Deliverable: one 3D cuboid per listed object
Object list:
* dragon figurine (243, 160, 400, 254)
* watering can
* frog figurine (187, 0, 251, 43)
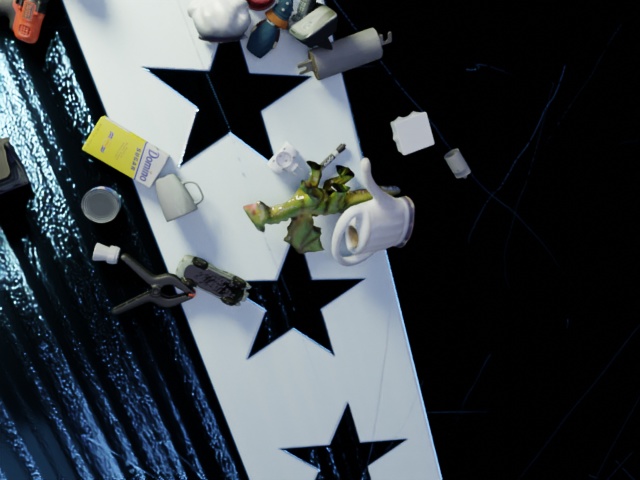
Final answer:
[{"bbox_3d":[0.004,-0.068,1.342,0.409,0.125,0.238,8,124,-28],"label":"dragon figurine"},{"bbox_3d":[0.145,-0.065,1.296,0.225,0.106,0.339,-11,136,-28],"label":"watering can"},{"bbox_3d":[-0.227,-0.527,1.152,0.137,0.125,0.156,2,119,9],"label":"frog figurine"}]
